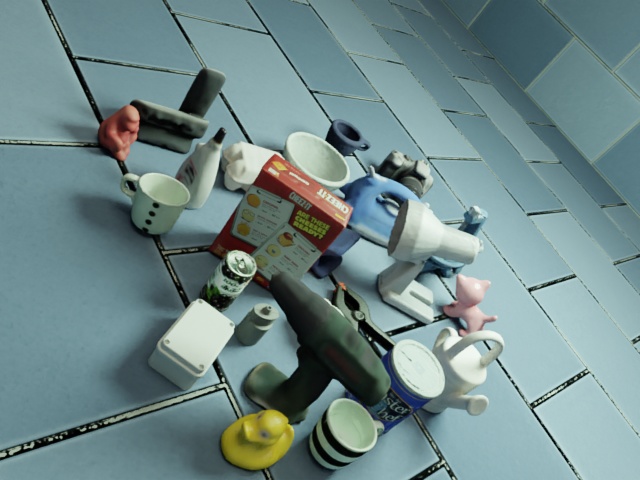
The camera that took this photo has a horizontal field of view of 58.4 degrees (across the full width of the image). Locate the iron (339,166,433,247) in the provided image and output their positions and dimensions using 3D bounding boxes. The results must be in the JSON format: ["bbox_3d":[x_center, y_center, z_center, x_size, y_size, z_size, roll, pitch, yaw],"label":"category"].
[{"bbox_3d":[0.170,-0.070,1.310,0.259,0.141,0.118,25,39,-19],"label":"iron"}]

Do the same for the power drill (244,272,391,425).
[{"bbox_3d":[-0.021,0.174,0.833,0.230,0.208,0.076,38,36,-3],"label":"power drill"}]

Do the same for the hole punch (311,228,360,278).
[{"bbox_3d":[0.010,0.004,1.136,0.101,0.091,0.109,44,36,5],"label":"hole punch"}]

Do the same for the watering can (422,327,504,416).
[{"bbox_3d":[0.253,0.230,1.027,0.101,0.193,0.172,1,51,-40],"label":"watering can"}]

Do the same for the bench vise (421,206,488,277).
[{"bbox_3d":[0.312,-0.008,1.305,0.121,0.219,0.208,51,38,15],"label":"bench vise"}]

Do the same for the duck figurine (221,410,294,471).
[{"bbox_3d":[-0.075,0.267,0.793,0.105,0.086,0.077,8,47,-36],"label":"duck figurine"}]

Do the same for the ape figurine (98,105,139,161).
[{"bbox_3d":[-0.354,-0.202,1.029,0.076,0.092,0.078,45,37,7],"label":"ape figurine"}]

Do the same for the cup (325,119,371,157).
[{"bbox_3d":[0.057,-0.232,1.419,0.118,0.094,0.091,20,41,-25],"label":"cup"}]

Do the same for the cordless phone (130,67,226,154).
[{"bbox_3d":[-0.271,-0.268,1.093,0.148,0.184,0.094,9,46,-35],"label":"cordless phone"}]

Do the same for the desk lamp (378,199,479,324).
[{"bbox_3d":[0.206,0.038,1.169,0.204,0.213,0.118,30,37,-14],"label":"desk lamp"}]

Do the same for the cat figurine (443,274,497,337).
[{"bbox_3d":[0.335,0.138,1.259,0.067,0.117,0.127,-12,60,-47],"label":"cat figurine"}]

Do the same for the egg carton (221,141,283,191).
[{"bbox_3d":[-0.130,-0.141,1.181,0.151,0.069,0.107,11,45,-33],"label":"egg carton"}]

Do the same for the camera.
[{"bbox_3d":[0.224,-0.155,1.480,0.143,0.100,0.137,34,37,-8],"label":"camera"}]

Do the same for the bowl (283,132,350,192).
[{"bbox_3d":[-0.020,-0.161,1.295,0.168,0.074,0.167,24,39,-21],"label":"bowl"}]

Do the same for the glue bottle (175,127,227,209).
[{"bbox_3d":[-0.207,-0.136,1.022,0.037,0.173,0.078,-8,58,-45],"label":"glue bottle"}]
